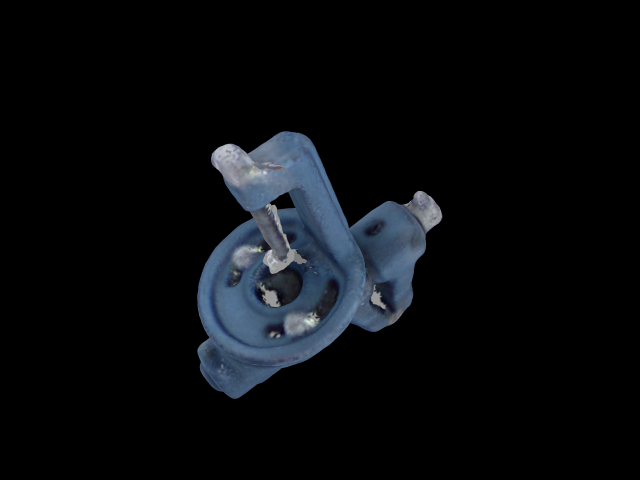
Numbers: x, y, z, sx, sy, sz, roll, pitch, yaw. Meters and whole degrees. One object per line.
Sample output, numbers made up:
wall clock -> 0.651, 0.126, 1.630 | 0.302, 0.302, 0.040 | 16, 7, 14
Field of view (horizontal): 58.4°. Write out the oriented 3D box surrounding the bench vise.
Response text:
bench vise -> -0.006, -0.004, 0.405 | 0.121, 0.220, 0.208 | 30, 54, 25
